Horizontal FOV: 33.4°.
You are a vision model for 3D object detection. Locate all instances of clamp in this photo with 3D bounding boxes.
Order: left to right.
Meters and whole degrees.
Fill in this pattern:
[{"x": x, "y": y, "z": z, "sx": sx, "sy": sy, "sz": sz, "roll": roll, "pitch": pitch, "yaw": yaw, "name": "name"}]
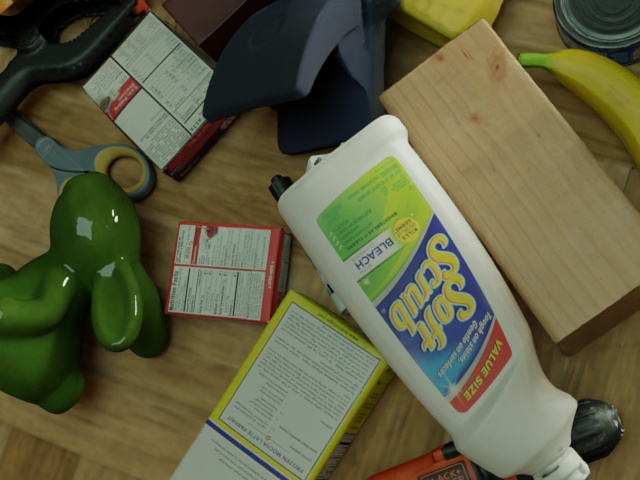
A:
[{"x": -0.242, "y": -0.153, "z": 0.898, "sx": 0.210, "sy": 0.036, "sz": 0.164, "roll": -15, "pitch": 65, "yaw": 11, "name": "clamp"}]

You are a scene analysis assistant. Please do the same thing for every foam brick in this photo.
[{"x": -0.073, "y": -0.187, "z": 0.847, "sx": 0.078, "sy": 0.051, "sz": 0.053, "roll": -41, "pitch": 70, "yaw": 6, "name": "foam brick"}]

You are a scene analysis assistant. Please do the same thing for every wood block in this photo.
[{"x": 0.139, "y": -0.033, "z": 0.721, "sx": 0.090, "sy": 0.090, "sz": 0.206, "roll": -36, "pitch": 70, "yaw": 8, "name": "wood block"}]

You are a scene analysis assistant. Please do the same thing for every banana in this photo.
[{"x": 0.216, "y": -0.062, "z": 0.727, "sx": 0.069, "sy": 0.037, "sz": 0.198, "roll": -33, "pitch": 75, "yaw": -5, "name": "banana"}]

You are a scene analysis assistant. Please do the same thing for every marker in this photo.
[{"x": -0.005, "y": 0.001, "z": 0.800, "sx": 0.020, "sy": 0.020, "sz": 0.121, "roll": -34, "pitch": 70, "yaw": 9, "name": "marker"}]

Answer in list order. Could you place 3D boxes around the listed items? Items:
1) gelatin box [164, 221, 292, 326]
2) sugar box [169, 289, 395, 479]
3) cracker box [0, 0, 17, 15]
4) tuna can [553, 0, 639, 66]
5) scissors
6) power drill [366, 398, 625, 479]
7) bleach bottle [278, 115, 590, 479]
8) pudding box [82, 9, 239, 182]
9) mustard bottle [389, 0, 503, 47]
[{"x": -0.069, "y": 0.026, "z": 0.810, "sx": 0.089, "sy": 0.030, "sz": 0.073, "roll": 4, "pitch": 80, "yaw": 19, "name": "gelatin box"}, {"x": -0.027, "y": 0.134, "z": 0.765, "sx": 0.093, "sy": 0.048, "sz": 0.176, "roll": 33, "pitch": 93, "yaw": 21, "name": "sugar box"}, {"x": -0.234, "y": -0.287, "z": 0.880, "sx": 0.214, "sy": 0.072, "sz": 0.164, "roll": -38, "pitch": 39, "yaw": 7, "name": "cracker box"}, {"x": 0.209, "y": -0.169, "z": 0.758, "sx": 0.086, "sy": 0.033, "sz": 0.086, "roll": -4, "pitch": 77, "yaw": 17, "name": "tuna can"}, {"x": -0.207, "y": -0.082, "z": 0.887, "sx": 0.096, "sy": 0.016, "sz": 0.202, "roll": -36, "pitch": 70, "yaw": 6, "name": "scissors"}, {"x": 0.134, "y": 0.211, "z": 0.689, "sx": 0.185, "sy": 0.057, "sz": 0.188, "roll": -25, "pitch": 69, "yaw": 15, "name": "power drill"}, {"x": 0.084, "y": 0.048, "z": 0.673, "sx": 0.102, "sy": 0.068, "sz": 0.251, "roll": -38, "pitch": 79, "yaw": 1, "name": "bleach bottle"}, {"x": -0.124, "y": -0.116, "z": 0.855, "sx": 0.090, "sy": 0.039, "sz": 0.113, "roll": -47, "pitch": 70, "yaw": 3, "name": "pudding box"}, {"x": 0.126, "y": -0.235, "z": 0.786, "sx": 0.096, "sy": 0.058, "sz": 0.191, "roll": 37, "pitch": 91, "yaw": 36, "name": "mustard bottle"}]
